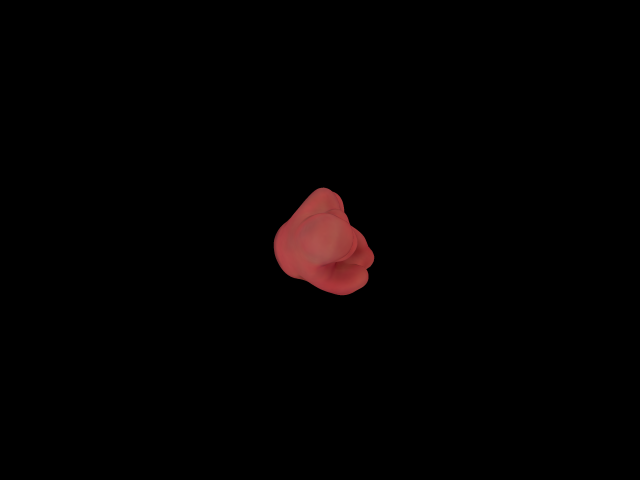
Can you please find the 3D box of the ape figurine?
[{"bbox_3d":[0.004,0.001,0.400,0.076,0.092,0.078,0,90,0],"label":"ape figurine"}]
